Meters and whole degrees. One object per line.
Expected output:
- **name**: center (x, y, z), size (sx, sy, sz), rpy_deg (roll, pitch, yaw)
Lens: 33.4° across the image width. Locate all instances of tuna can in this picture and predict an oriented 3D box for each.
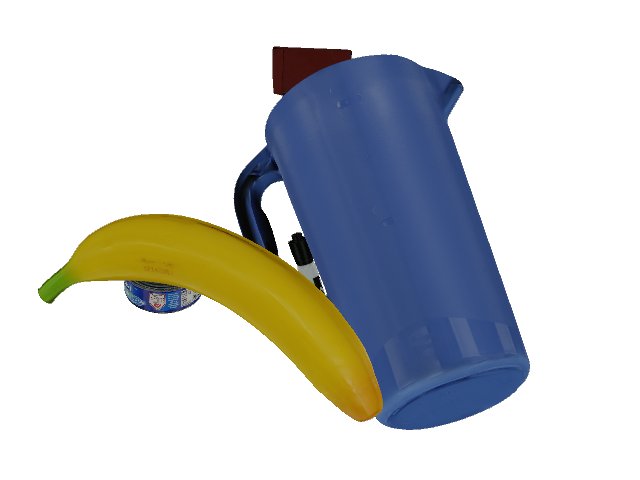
- **tuna can**: center (-0.166, 0.039, 1.132), size (0.086, 0.034, 0.086), rpy_deg (3, 36, -2)

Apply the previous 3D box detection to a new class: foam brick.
- **foam brick**: center (-0.010, -0.181, 1.149), size (0.078, 0.051, 0.053), rpy_deg (0, 11, -13)

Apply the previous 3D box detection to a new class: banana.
- **banana**: center (-0.051, 0.030, 0.563), size (0.198, 0.070, 0.037), rpy_deg (19, 8, 15)

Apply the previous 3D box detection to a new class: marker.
- **marker**: center (-0.004, 0.051, 0.960), size (0.020, 0.121, 0.020), rpy_deg (-16, 12, 3)

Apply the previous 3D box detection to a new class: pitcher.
- **pitcher**: center (0.044, 0.006, 0.747), size (0.144, 0.243, 0.149), rpy_deg (-2, -30, -30)
